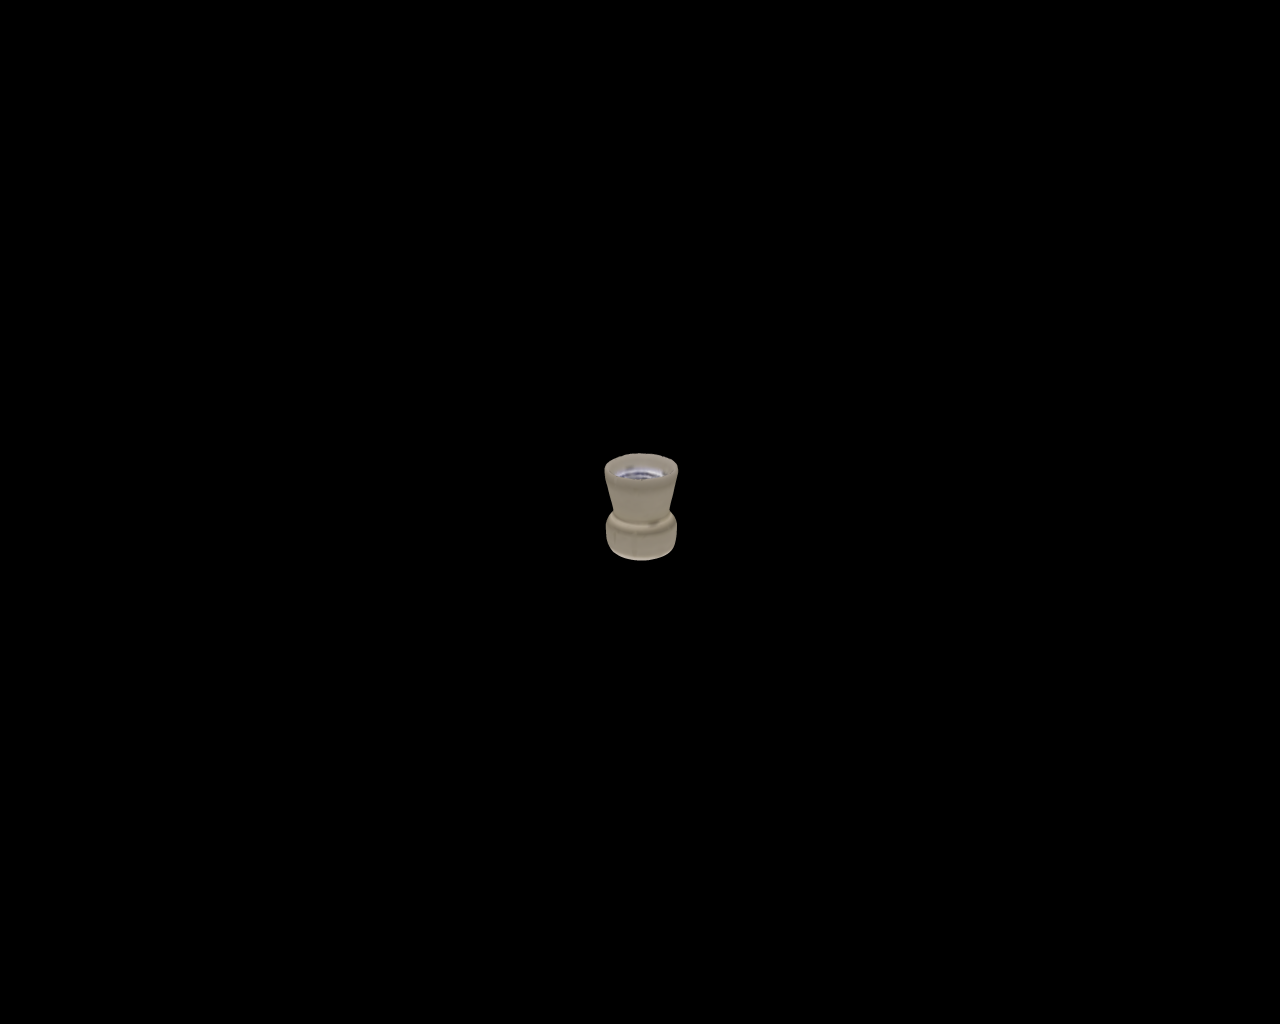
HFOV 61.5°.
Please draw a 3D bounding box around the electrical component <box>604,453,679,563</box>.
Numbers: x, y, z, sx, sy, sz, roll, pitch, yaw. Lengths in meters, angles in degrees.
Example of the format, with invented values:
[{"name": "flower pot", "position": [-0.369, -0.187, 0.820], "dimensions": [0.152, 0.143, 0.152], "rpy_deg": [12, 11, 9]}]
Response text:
[{"name": "electrical component", "position": [0.001, -0.003, 0.650], "dimensions": [0.045, 0.055, 0.045], "rpy_deg": [0, 24, 0]}]
